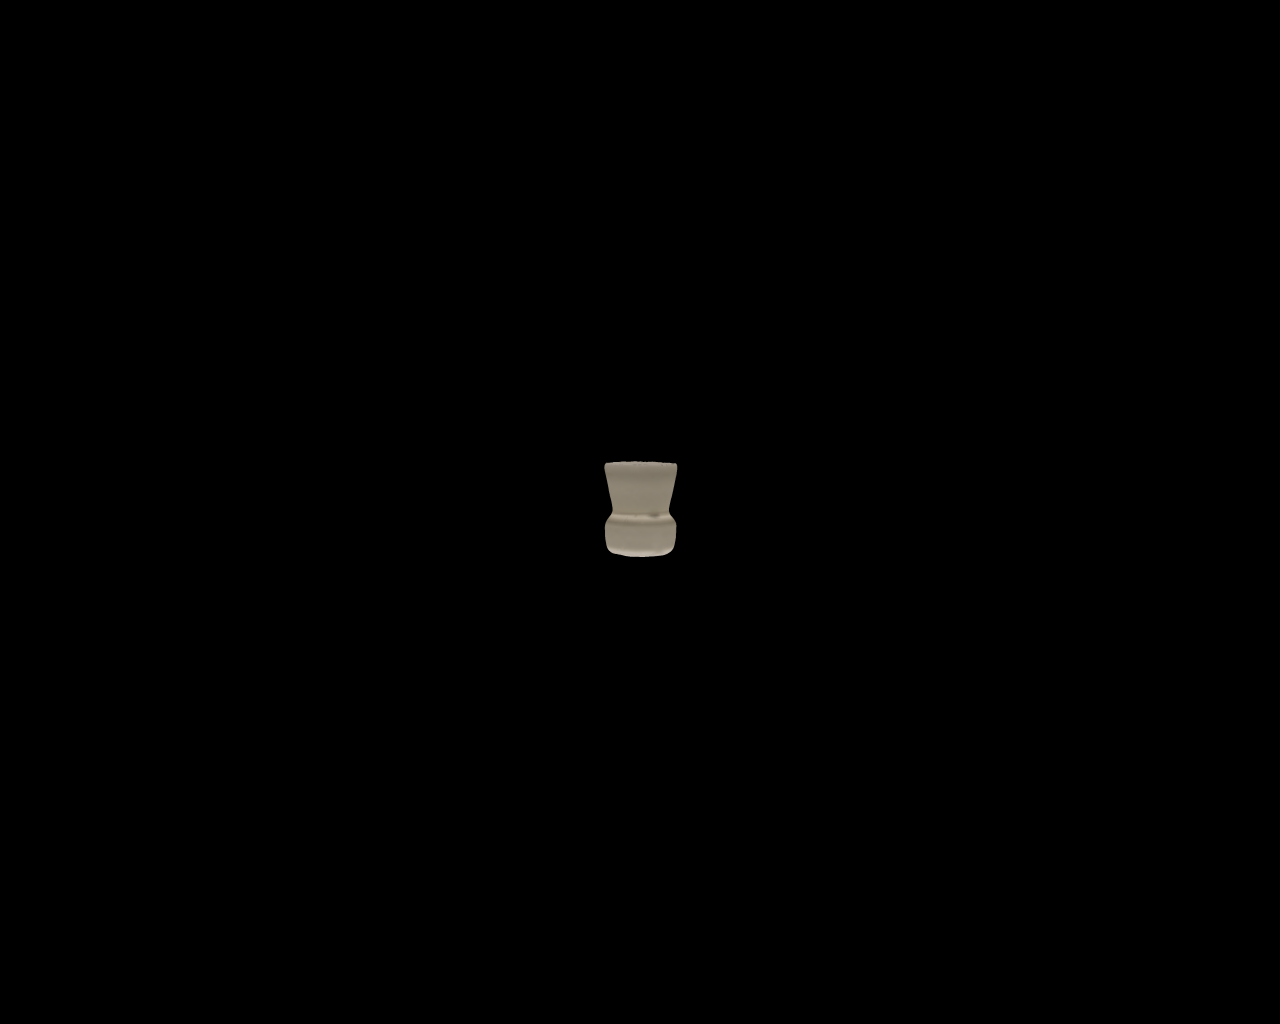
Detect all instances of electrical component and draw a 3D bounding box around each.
[{"bbox_3d":[0.001,-0.003,0.650,0.045,0.055,0.045,0,5,0],"label":"electrical component"}]
